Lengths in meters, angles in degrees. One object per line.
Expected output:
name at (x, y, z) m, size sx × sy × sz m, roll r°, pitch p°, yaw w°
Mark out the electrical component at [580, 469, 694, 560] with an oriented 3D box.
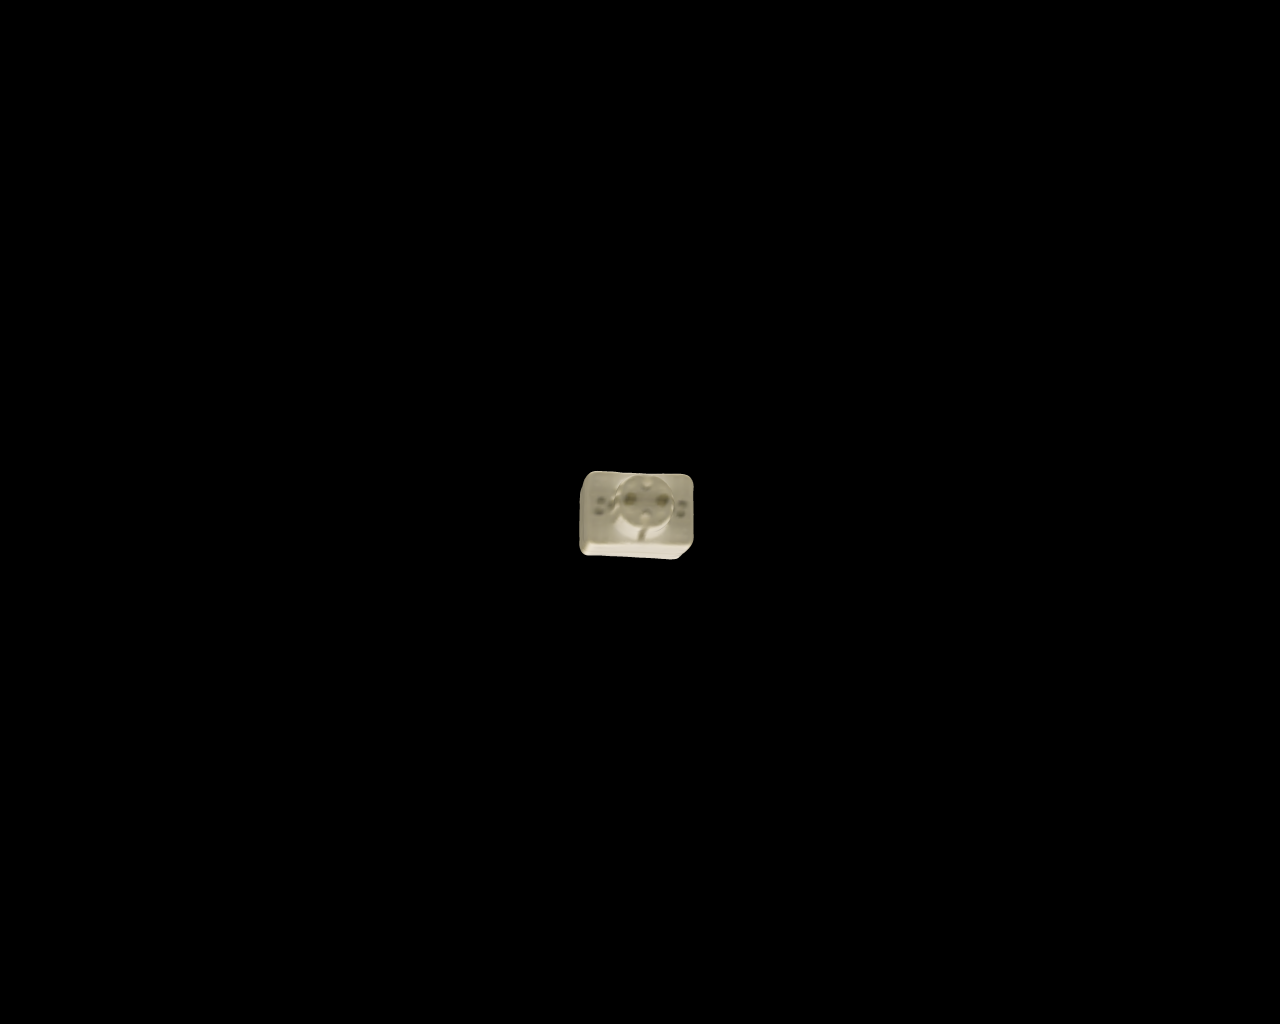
electrical component at (0.001, -0.003, 0.650) m, size 0.066 × 0.047 × 0.076 m, roll 3°, pitch -15°, yaw -9°
